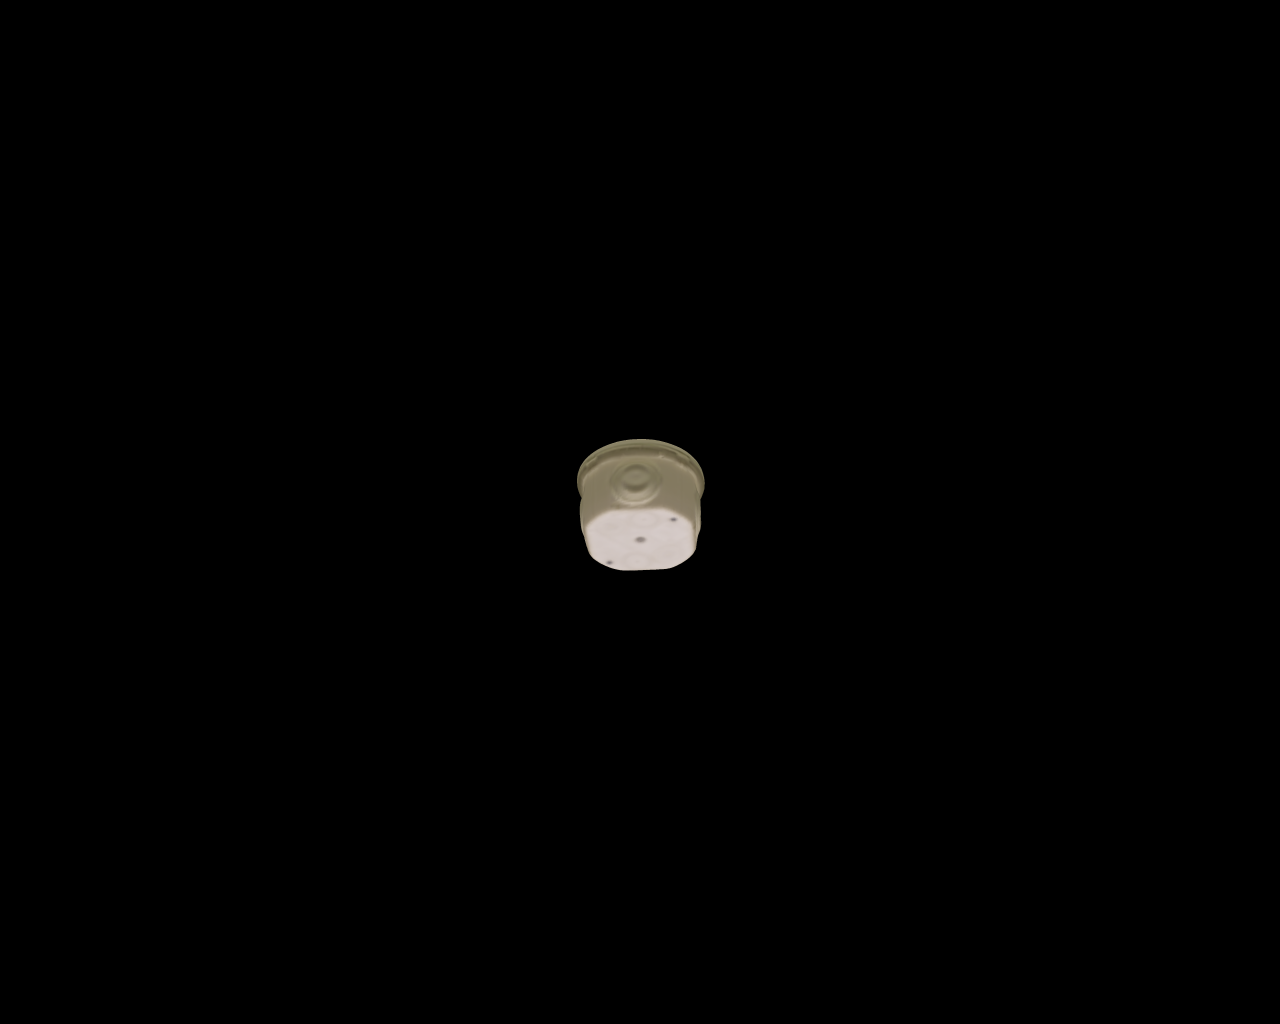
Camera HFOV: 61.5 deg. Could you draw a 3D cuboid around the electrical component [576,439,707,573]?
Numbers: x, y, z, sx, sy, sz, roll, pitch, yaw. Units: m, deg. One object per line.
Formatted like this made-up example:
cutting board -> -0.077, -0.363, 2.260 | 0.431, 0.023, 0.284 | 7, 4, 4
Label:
electrical component -> 0.001, -0.003, 0.650 | 0.080, 0.051, 0.080 | 0, -37, 0
